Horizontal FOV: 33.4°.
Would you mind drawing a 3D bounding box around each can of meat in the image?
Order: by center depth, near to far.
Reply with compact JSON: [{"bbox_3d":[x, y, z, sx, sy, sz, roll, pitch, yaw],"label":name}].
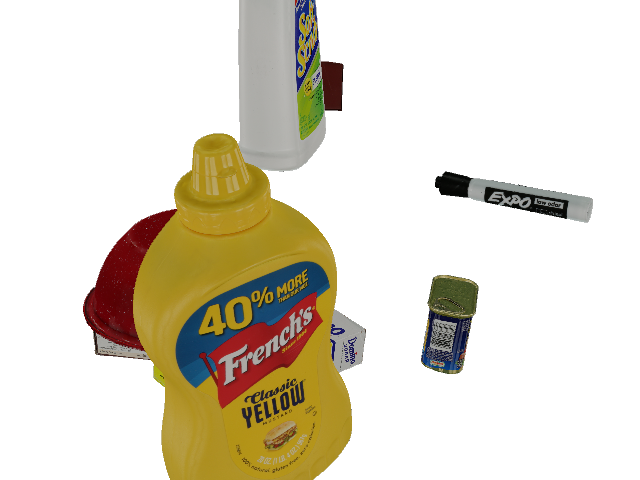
[{"bbox_3d":[0.156,0.102,1.300,0.057,0.084,0.102,10,24,7],"label":"can of meat"}]

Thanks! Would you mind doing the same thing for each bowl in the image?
[{"bbox_3d":[-0.086,0.018,0.746,0.162,0.055,0.162,-1,23,0],"label":"bowl"}]

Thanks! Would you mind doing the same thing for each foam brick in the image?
[{"bbox_3d":[-0.020,-0.167,1.147,0.078,0.051,0.053,-1,12,-19],"label":"foam brick"}]

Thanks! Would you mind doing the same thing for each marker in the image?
[{"bbox_3d":[0.145,-0.034,0.813,0.121,0.020,0.020,13,5,24],"label":"marker"}]

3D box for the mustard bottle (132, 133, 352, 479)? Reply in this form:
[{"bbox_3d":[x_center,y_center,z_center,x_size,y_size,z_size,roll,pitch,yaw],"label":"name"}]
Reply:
[{"bbox_3d":[-0.036,0.037,0.495,0.096,0.192,0.058,-22,38,-22],"label":"mustard bottle"}]

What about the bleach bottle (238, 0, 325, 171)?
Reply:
[{"bbox_3d":[-0.038,-0.194,0.932,0.068,0.251,0.102,8,32,18],"label":"bleach bottle"}]

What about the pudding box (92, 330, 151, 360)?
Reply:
[{"bbox_3d":[-0.207,0.113,1.301,0.114,0.039,0.090,2,14,16],"label":"pudding box"}]

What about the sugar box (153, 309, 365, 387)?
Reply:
[{"bbox_3d":[-0.053,0.101,0.966,0.175,0.048,0.093,-21,37,-38],"label":"sugar box"}]
